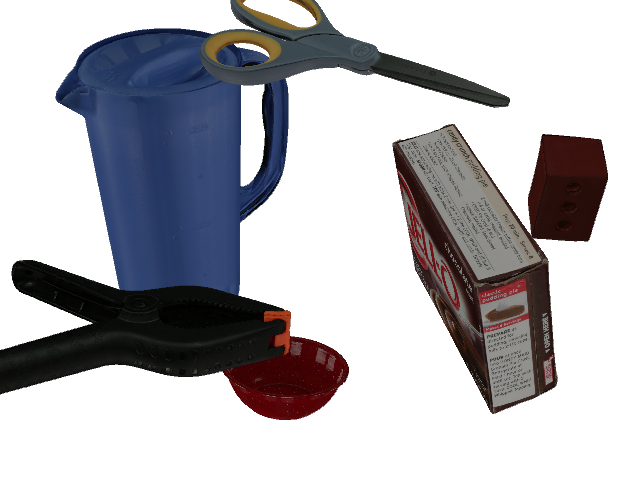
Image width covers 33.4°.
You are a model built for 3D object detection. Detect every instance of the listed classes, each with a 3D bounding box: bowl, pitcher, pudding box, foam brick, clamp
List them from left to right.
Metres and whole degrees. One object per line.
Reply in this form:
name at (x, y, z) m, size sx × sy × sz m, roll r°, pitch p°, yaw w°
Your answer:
clamp at (-0.127, 0.054, 0.721) m, size 0.210 × 0.036 × 0.164 m, roll -1°, pitch 25°, yaw -10°
pitcher at (-0.117, -0.050, 0.911) m, size 0.149 × 0.243 × 0.144 m, roll 13°, pitch 36°, yaw 19°
bowl at (-0.046, 0.179, 1.345) m, size 0.162 × 0.055 × 0.162 m, roll 3°, pitch 22°, yaw -2°
pudding box at (0.073, 0.011, 0.516) m, size 0.039 × 0.090 × 0.113 m, roll -21°, pitch 42°, yaw -5°
foam brick at (0.212, -0.045, 0.923) m, size 0.053 × 0.051 × 0.078 m, roll 4°, pitch -44°, yaw 2°

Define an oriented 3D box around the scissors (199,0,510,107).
scissors at (0.007, -0.105, 0.657) m, size 0.202 × 0.096 × 0.016 m, roll 36°, pitch -26°, yaw 28°
